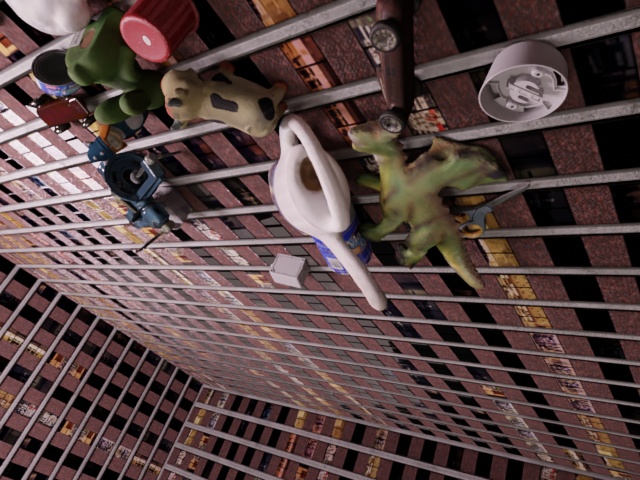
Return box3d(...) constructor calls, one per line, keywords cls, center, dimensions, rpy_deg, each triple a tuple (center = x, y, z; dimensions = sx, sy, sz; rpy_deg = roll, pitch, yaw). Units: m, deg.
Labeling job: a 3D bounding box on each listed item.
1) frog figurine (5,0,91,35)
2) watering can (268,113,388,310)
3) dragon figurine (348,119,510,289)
box3d(cls="frog figurine", center=(-0.380, -0.369, 0.745), dimensions=(0.160, 0.125, 0.134), rpy_deg=(14, 132, 39))
box3d(cls="watering can", center=(0.003, -0.045, 0.885), dimensions=(0.347, 0.104, 0.223), rpy_deg=(67, 165, -4))
box3d(cls="dragon figurine", center=(0.201, -0.062, 0.857), dimensions=(0.408, 0.125, 0.239), rpy_deg=(31, 142, -16))
